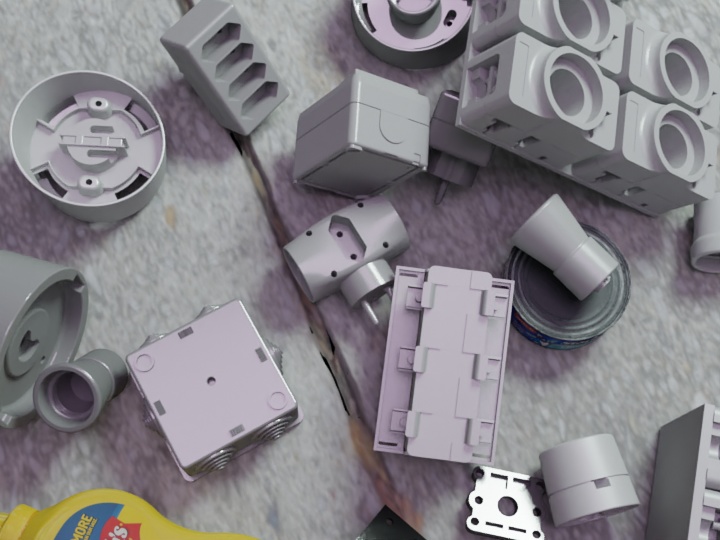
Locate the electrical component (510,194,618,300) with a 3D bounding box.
[{"bbox_3d":[0.136,-0.012,0.706,0.044,0.044,0.065,-43,84,-14],"label":"electrical component"}]

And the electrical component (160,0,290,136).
[{"bbox_3d":[-0.105,-0.147,0.763,0.047,0.083,0.076,-47,42,-14],"label":"electrical component"}]

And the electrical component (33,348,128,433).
[{"bbox_3d":[-0.175,0.074,0.689,0.044,0.065,0.044,1,99,8],"label":"electrical component"}]

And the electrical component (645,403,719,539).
[{"bbox_3d":[0.219,0.169,0.663,0.062,0.089,0.150,13,72,2],"label":"electrical component"}]

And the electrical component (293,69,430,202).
[{"bbox_3d":[-0.003,-0.090,0.738,0.062,0.096,0.061,14,69,-29],"label":"electrical component"}]

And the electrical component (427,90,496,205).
[{"bbox_3d":[0.068,-0.082,0.754,0.047,0.065,0.076,22,102,4],"label":"electrical component"}]

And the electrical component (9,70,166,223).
[{"bbox_3d":[-0.183,-0.083,0.739,0.099,0.064,0.099,1,72,-2],"label":"electrical component"}]

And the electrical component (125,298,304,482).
[{"bbox_3d":[-0.095,0.077,0.701,0.100,0.048,0.099,-28,76,-10],"label":"electrical component"}]

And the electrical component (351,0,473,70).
[{"bbox_3d":[0.041,-0.199,0.798,0.099,0.064,0.099,0,85,4],"label":"electrical component"}]

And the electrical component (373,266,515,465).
[{"bbox_3d":[0.056,0.061,0.693,0.079,0.063,0.121,7,84,0],"label":"electrical component"}]

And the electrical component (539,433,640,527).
[{"bbox_3d":[0.145,0.135,0.690,0.055,0.055,0.047,-12,70,-6],"label":"electrical component"}]

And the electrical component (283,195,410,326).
[{"bbox_3d":[0.000,0.000,0.732,0.077,0.043,0.079,-29,77,-11],"label":"electrical component"}]

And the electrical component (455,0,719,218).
[{"bbox_3d":[0.162,-0.119,0.721,0.186,0.060,0.105,19,70,-29],"label":"electrical component"}]

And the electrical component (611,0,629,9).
[{"bbox_3d":[0.165,-0.225,0.753,0.062,0.150,0.089,16,73,4],"label":"electrical component"}]

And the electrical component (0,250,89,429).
[{"bbox_3d":[-0.227,0.039,0.679,0.060,0.108,0.108,20,73,10],"label":"electrical component"}]

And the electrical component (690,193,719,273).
[{"bbox_3d":[0.252,-0.026,0.753,0.040,0.040,0.046,5,67,-1],"label":"electrical component"}]
